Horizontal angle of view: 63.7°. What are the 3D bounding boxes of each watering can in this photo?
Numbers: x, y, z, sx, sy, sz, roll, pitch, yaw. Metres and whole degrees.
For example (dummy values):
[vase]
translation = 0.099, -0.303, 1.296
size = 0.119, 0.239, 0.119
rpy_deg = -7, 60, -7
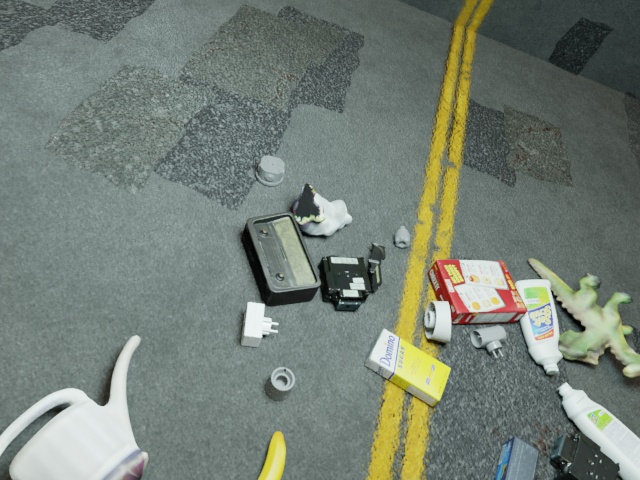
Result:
[watering can]
translation = -0.384, 0.331, 0.878
size = 0.225, 0.101, 0.354
rpy_deg = 36, 48, 11

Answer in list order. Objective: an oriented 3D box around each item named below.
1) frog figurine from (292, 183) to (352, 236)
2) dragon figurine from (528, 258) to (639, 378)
[frog figurine]
translation = 0.004, -0.070, 1.388
size = 0.139, 0.122, 0.158
rpy_deg = 47, 15, 31
[dragon figurine]
translation = 0.698, 0.217, 1.382
size = 0.415, 0.119, 0.246
rpy_deg = 33, 52, 31
